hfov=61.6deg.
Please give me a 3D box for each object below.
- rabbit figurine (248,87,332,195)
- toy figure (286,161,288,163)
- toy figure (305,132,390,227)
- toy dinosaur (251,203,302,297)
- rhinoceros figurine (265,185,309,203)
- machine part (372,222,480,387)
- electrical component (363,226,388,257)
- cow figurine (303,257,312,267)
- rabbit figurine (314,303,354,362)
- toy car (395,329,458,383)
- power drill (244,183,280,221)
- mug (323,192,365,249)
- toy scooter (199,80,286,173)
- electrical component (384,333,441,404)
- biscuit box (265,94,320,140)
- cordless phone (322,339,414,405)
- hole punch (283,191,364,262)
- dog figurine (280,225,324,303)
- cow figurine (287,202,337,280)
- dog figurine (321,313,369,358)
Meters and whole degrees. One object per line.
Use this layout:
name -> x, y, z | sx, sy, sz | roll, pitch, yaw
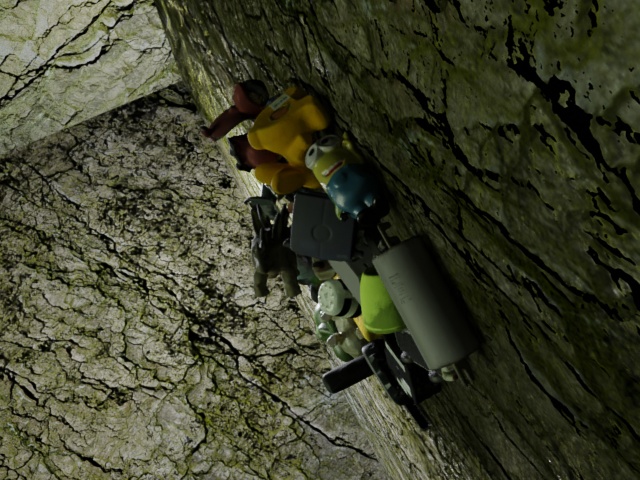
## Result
rabbit figurine -> -0.033, -0.147, 0.916 | 0.122, 0.162, 0.173 | 33, 168, 48
toy figure -> -0.064, -0.199, 1.152 | 0.064, 0.057, 0.155 | 18, -154, -44
toy figure -> 0.039, -0.087, 0.819 | 0.180, 0.082, 0.089 | 54, 164, 37
toy dinosaur -> -0.103, 0.023, 1.158 | 0.471, 0.105, 0.198 | -104, 7, -79
rhinoceros figurine -> -0.076, -0.134, 1.189 | 0.112, 0.073, 0.190 | 37, -170, 16
machine part -> 0.141, 0.083, 0.725 | 0.243, 0.079, 0.079 | 63, 170, 8
electrical component -> 0.097, 0.004, 0.920 | 0.063, 0.021, 0.094 | 62, 171, 14
cow figurine -> 0.000, 0.041, 1.303 | 0.167, 0.098, 0.068 | 61, 164, 19
rabbit figurine -> 0.058, 0.229, 1.403 | 0.170, 0.121, 0.158 | -114, 13, -46
toy car -> 0.170, 0.171, 0.871 | 0.202, 0.056, 0.073 | -173, 64, -77
power drill -> -0.131, -0.164, 1.304 | 0.231, 0.086, 0.207 | 67, -160, -59
mug -> 0.036, -0.037, 0.994 | 0.107, 0.081, 0.109 | 43, 154, 34
toy scooter -> -0.139, -0.189, 0.971 | 0.075, 0.135, 0.183 | 50, 165, 47
electrical component -> 0.173, 0.238, 1.018 | 0.115, 0.058, 0.134 | 56, 168, 48
biscuit box -> -0.066, -0.232, 1.056 | 0.203, 0.059, 0.062 | 47, 162, 57
cordless phone -> 0.109, 0.294, 1.121 | 0.147, 0.184, 0.088 | 59, 164, 30
hole punch -> 0.009, -0.024, 0.902 | 0.092, 0.142, 0.115 | 7, -89, -85
dog figurine -> -0.007, 0.063, 1.416 | 0.219, 0.191, 0.108 | 23, 151, 17
cow figurine -> -0.002, -0.004, 1.191 | 0.127, 0.086, 0.194 | -35, -65, -62
dog figurine -> 0.095, 0.219, 1.314 | 0.190, 0.121, 0.172 | 49, -141, -50
